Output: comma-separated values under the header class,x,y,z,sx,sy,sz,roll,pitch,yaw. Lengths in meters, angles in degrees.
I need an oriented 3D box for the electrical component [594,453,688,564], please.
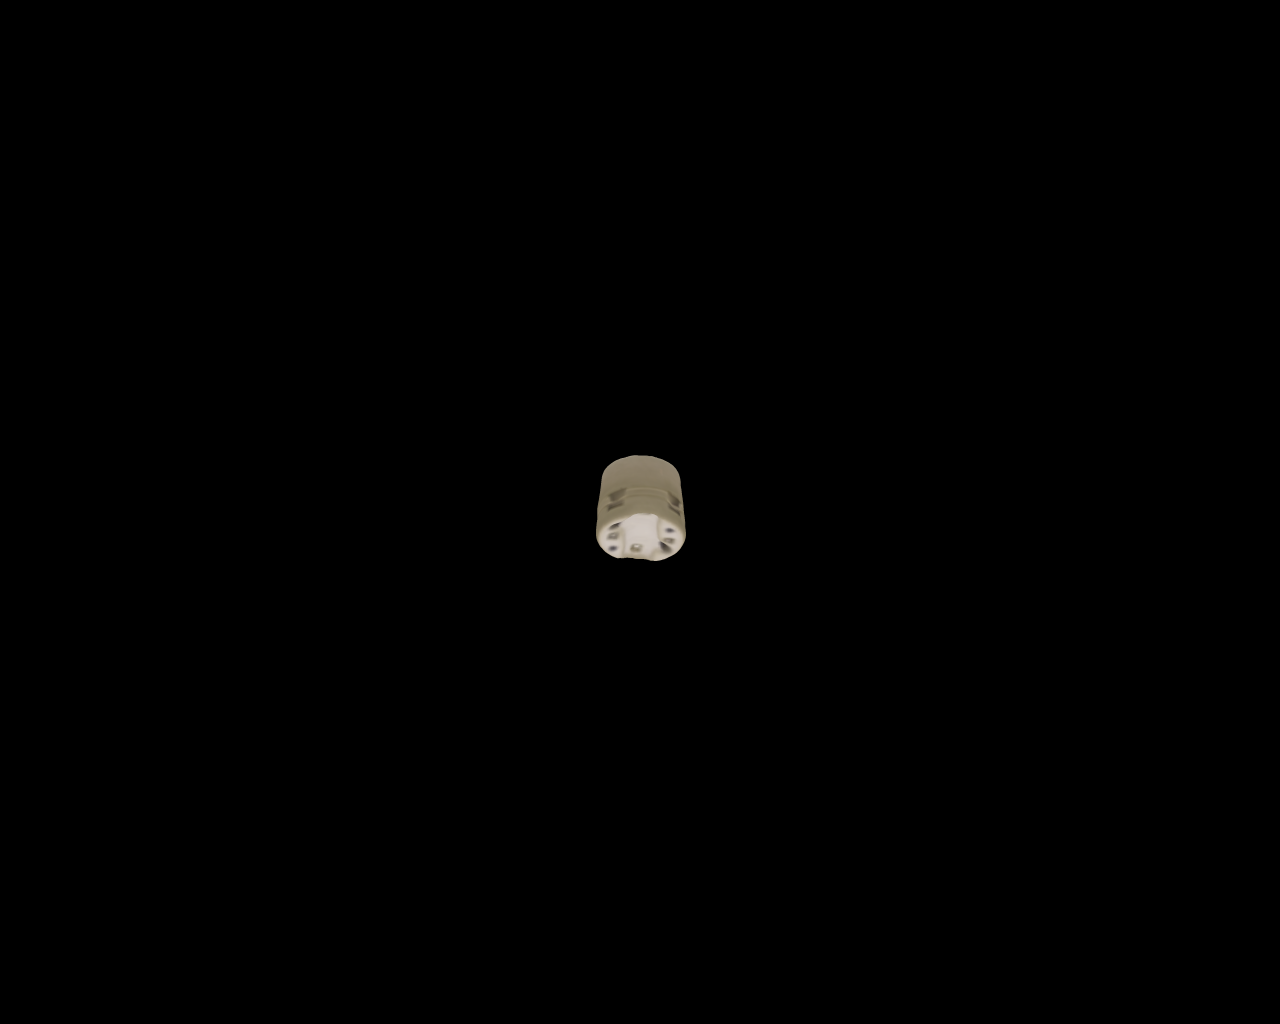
class,x,y,z,sx,sy,sz,roll,pitch,yaw
electrical component,0.001,-0.003,0.650,0.055,0.047,0.055,0,-33,0
